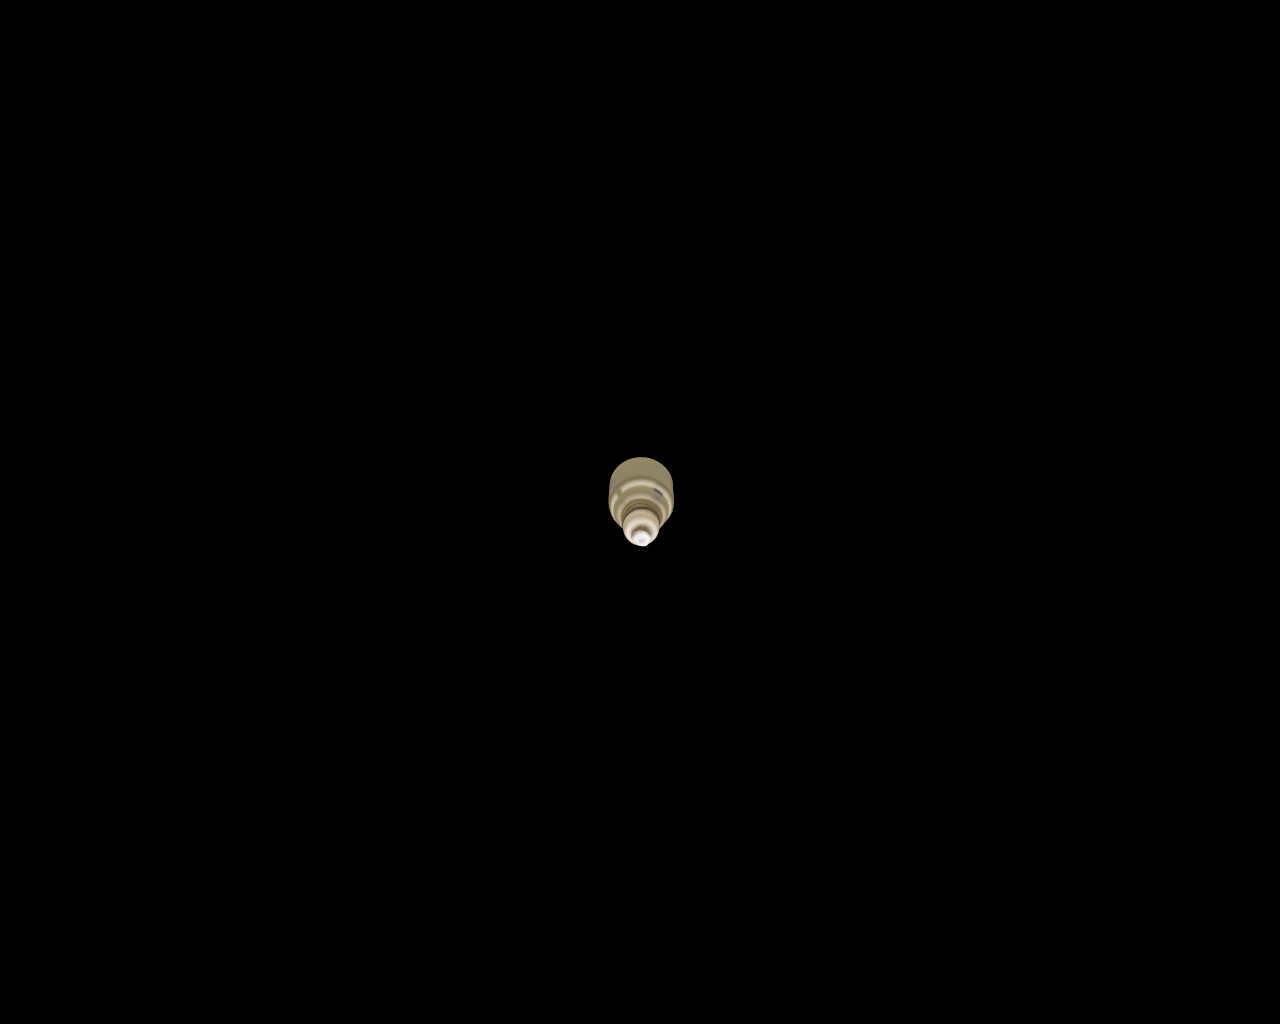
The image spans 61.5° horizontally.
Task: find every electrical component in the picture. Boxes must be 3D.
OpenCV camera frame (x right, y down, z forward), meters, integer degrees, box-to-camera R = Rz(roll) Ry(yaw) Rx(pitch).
[{"bbox_3d":[0.001,-0.003,0.650,0.040,0.040,0.078,0,30,0],"label":"electrical component"}]
